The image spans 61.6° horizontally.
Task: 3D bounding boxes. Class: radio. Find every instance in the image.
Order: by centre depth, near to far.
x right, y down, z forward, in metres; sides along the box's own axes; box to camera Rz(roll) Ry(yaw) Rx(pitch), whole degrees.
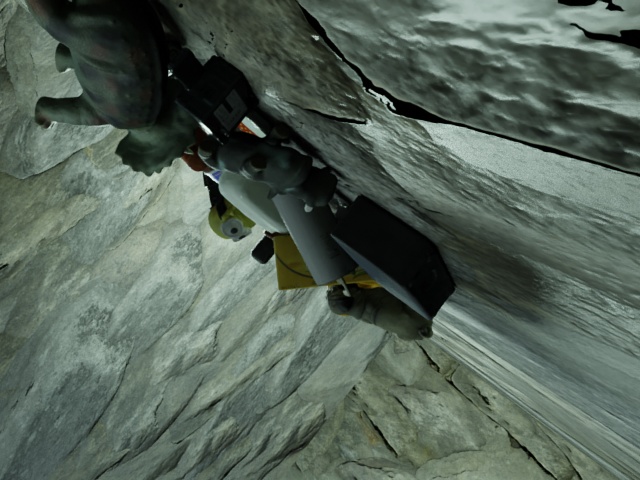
[{"bbox_3d":[0.115,0.035,0.786,0.131,0.073,0.229,36,177,31],"label":"radio"}]

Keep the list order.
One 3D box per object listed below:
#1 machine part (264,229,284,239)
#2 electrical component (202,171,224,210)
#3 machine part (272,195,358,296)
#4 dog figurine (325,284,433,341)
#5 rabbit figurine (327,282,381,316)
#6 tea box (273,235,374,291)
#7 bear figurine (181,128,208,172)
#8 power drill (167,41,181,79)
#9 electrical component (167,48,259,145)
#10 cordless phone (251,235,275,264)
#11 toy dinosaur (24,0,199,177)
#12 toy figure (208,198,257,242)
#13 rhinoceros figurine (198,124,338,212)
[{"bbox_3d":[-0.002,-0.003,1.093,0.201,0.087,0.201,31,-172,2],"label":"machine part"},{"bbox_3d":[-0.188,-0.127,1.147,0.058,0.134,0.115,-15,169,38],"label":"electrical component"},{"bbox_3d":[-0.009,-0.018,0.842,0.243,0.079,0.079,64,174,-5],"label":"machine part"},{"bbox_3d":[0.120,0.150,1.110,0.190,0.121,0.172,1,-166,-27],"label":"dog figurine"},{"bbox_3d":[0.105,0.089,1.243,0.173,0.122,0.162,3,140,9],"label":"rabbit figurine"},{"bbox_3d":[0.005,0.032,0.952,0.068,0.170,0.098,-179,82,-86],"label":"tea box"},{"bbox_3d":[-0.269,-0.232,0.960,0.132,0.120,0.195,31,167,39],"label":"bear figurine"},{"bbox_3d":[-0.290,-0.293,0.741,0.207,0.086,0.232,33,171,-23],"label":"power drill"},{"bbox_3d":[-0.122,-0.168,0.611,0.048,0.075,0.119,38,173,15],"label":"electrical component"},{"bbox_3d":[-0.065,0.001,1.281,0.147,0.184,0.088,39,172,6],"label":"cordless phone"},{"bbox_3d":[-0.229,-0.209,0.597,0.192,0.131,0.404,13,153,-3],"label":"toy dinosaur"},{"bbox_3d":[-0.127,-0.073,0.999,0.082,0.180,0.089,43,177,-30],"label":"toy figure"},{"bbox_3d":[-0.070,-0.096,0.706,0.190,0.073,0.112,20,156,5],"label":"rhinoceros figurine"}]
